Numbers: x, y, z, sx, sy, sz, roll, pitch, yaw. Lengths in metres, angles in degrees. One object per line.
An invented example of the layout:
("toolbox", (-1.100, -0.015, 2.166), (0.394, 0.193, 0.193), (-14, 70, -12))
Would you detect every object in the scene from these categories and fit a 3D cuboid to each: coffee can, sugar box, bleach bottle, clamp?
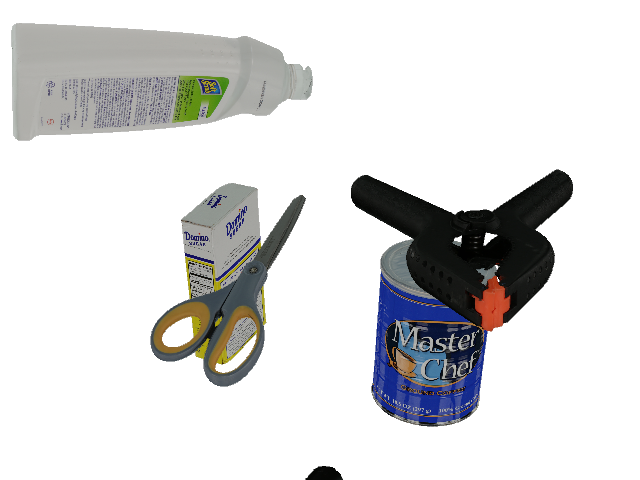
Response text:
("coffee can", (0.101, 0.082, 0.974), (0.103, 0.140, 0.103), (2, 28, -1))
("sugar box", (-0.102, 0.036, 1.142), (0.048, 0.176, 0.093), (12, 33, 25))
("bleach bottle", (-0.133, -0.132, 0.910), (0.250, 0.068, 0.103), (-1, -32, -16))
("clamp", (0.094, -0.003, 0.725), (0.164, 0.036, 0.210), (0, 25, 9))

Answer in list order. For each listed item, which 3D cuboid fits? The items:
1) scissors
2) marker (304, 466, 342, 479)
("scissors", (-0.072, 0.032, 0.842), (0.096, 0.016, 0.201), (1, 44, 10))
("marker", (-0.023, 0.130, 0.460), (0.020, 0.020, 0.120), (0, 17, 31))
